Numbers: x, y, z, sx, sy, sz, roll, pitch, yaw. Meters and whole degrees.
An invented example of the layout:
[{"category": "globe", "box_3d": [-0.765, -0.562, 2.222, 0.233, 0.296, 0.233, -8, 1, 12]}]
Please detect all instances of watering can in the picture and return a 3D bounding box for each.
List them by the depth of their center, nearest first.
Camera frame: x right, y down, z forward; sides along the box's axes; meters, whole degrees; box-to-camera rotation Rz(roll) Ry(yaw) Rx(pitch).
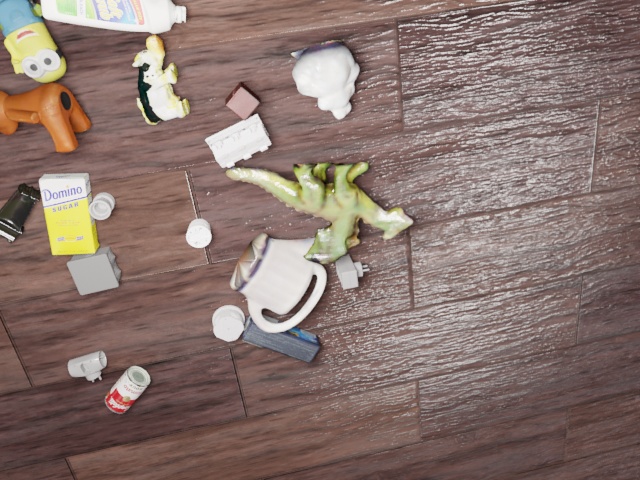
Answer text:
[{"category": "watering can", "box_3d": [-0.072, 0.056, 1.236, 0.222, 0.105, 0.347, 32, 91, -20]}]

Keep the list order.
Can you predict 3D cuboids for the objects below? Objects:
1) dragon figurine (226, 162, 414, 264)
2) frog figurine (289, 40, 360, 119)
[{"category": "dragon figurine", "box_3d": [0.004, -0.058, 1.159, 0.410, 0.123, 0.240, -3, 102, -2]}, {"category": "frog figurine", "box_3d": [0.018, -0.327, 1.071, 0.138, 0.123, 0.158, -23, 106, -21]}]
